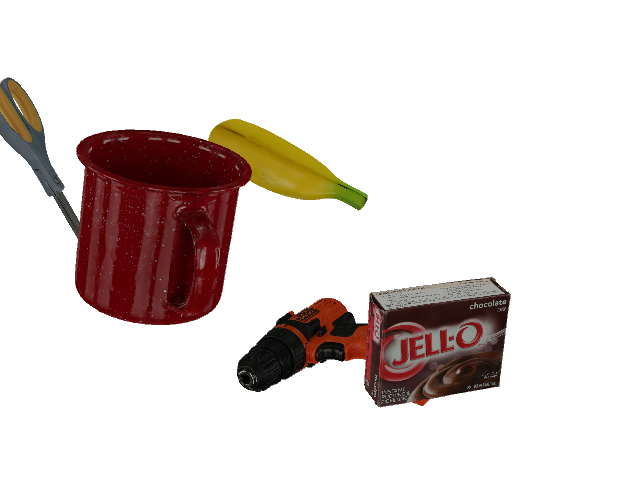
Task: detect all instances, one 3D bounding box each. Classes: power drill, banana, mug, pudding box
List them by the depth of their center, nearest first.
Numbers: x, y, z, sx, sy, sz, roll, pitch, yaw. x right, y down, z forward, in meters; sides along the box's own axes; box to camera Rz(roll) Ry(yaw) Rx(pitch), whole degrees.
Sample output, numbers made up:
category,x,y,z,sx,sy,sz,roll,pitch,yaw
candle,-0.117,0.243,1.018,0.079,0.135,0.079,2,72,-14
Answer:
category,x,y,z,sx,sy,sz,roll,pitch,yaw
mug,-0.083,-0.002,0.569,0.093,0.081,0.117,-4,26,-33
banana,-0.044,-0.059,0.776,0.069,0.037,0.198,37,-4,-34
pudding box,0.094,0.081,0.868,0.113,0.090,0.039,-8,29,-19
power drill,0.031,0.114,1.076,0.188,0.057,0.184,9,23,28

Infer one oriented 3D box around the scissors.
category,x,y,z,sx,sy,sz,roll,pitch,yaw
scissors,-0.238,-0.064,0.939,0.016,0.201,0.096,-27,24,9
